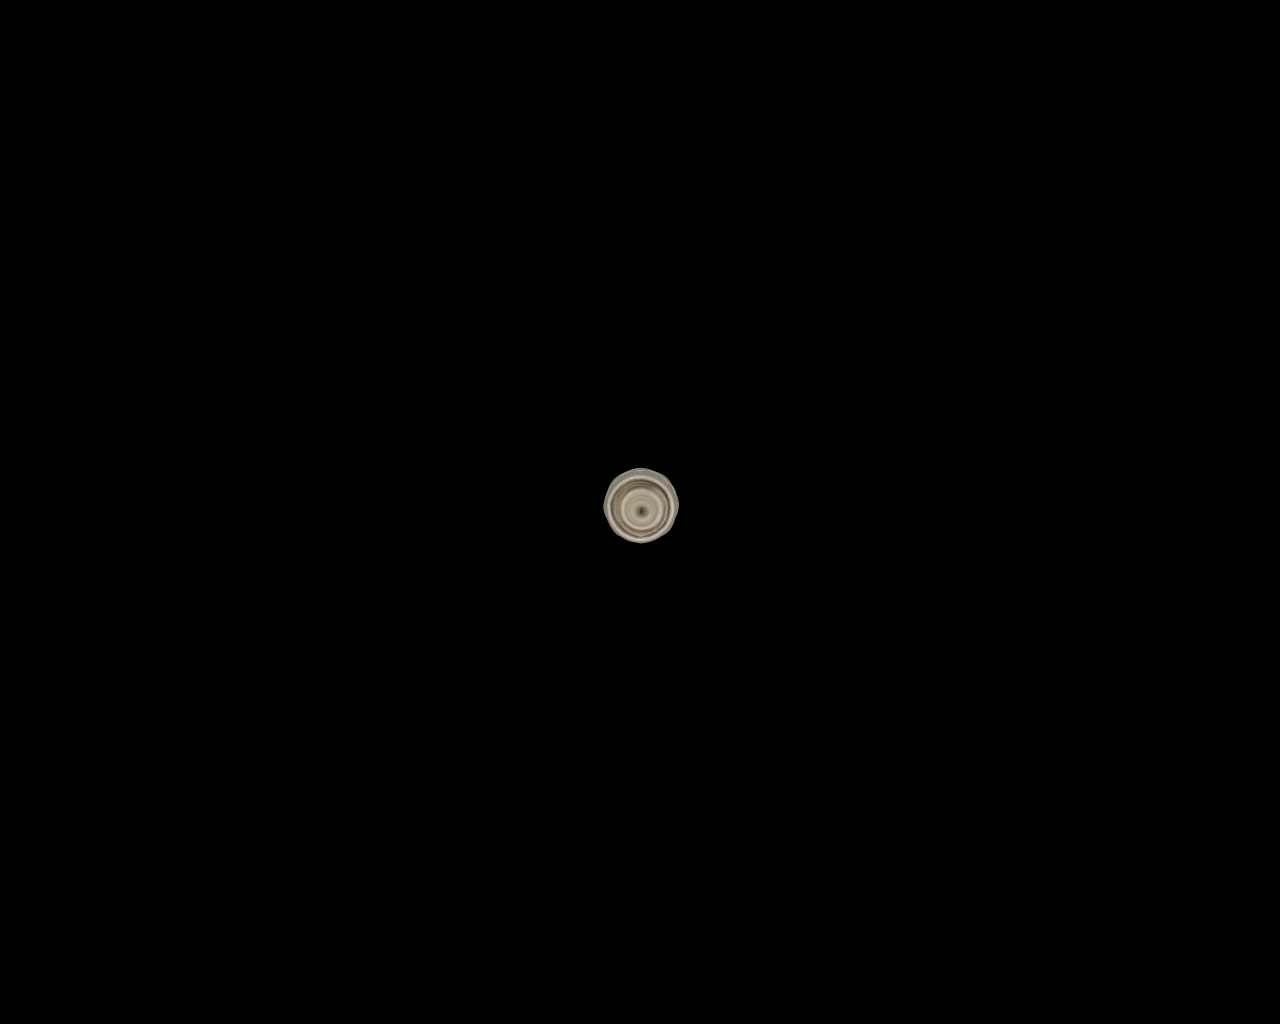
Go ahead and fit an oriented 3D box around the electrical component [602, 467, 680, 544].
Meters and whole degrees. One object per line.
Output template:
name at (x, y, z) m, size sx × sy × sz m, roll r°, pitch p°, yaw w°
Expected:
electrical component at (0.001, -0.003, 0.650) m, size 0.048 × 0.048 × 0.062 m, roll 0°, pitch 4°, yaw 0°
